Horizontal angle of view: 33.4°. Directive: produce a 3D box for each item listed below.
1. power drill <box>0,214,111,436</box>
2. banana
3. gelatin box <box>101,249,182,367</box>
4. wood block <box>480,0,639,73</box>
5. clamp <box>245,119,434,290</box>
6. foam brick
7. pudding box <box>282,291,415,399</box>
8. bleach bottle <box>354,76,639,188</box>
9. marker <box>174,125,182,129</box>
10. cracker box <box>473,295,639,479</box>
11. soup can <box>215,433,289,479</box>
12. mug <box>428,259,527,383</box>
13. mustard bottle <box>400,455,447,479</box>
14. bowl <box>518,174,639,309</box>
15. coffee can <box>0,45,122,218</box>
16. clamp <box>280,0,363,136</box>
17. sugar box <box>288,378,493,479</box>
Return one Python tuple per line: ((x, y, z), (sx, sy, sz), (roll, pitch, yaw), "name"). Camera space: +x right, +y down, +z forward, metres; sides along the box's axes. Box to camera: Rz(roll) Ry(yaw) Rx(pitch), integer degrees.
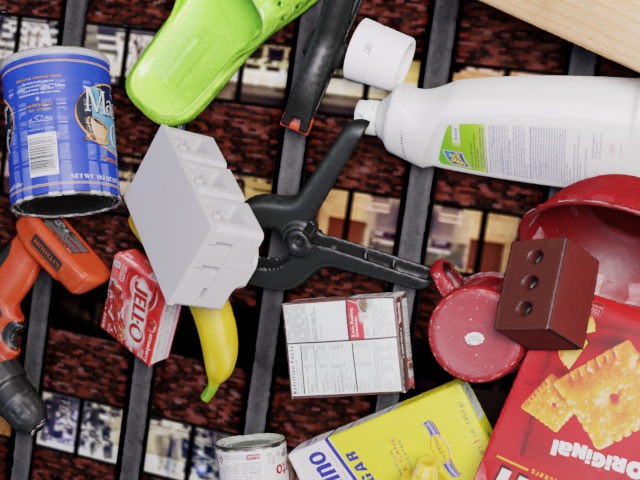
((-0.295, 0.076, 1.065), (0.184, 0.057, 0.188), (47, 105, 12), "power drill")
((-0.123, 0.054, 1.017), (0.070, 0.037, 0.198), (-24, 85, 18), "banana")
((-0.169, 0.063, 1.015), (0.073, 0.030, 0.089), (34, 123, 27), "gelatin box")
((0.221, -0.198, 0.833), (0.206, 0.090, 0.090), (32, 115, 28), "wood block")
((-0.006, 0.001, 0.965), (0.210, 0.036, 0.164), (-25, 104, 27), "clamp")
((0.178, 0.043, 0.836), (0.053, 0.051, 0.078), (-7, 61, 47), "foam brick")
((0.025, 0.096, 0.968), (0.114, 0.039, 0.090), (-5, 91, 21), "pudding box")
((0.150, -0.098, 0.890), (0.251, 0.068, 0.102), (9, 138, 19), "bleach bottle")
((-0.141, -0.115, 1.025), (0.020, 0.020, 0.121), (10, 95, 18), "marker")
((0.225, 0.158, 0.837), (0.164, 0.072, 0.213), (20, 83, 35), "cracker box")
((-0.061, 0.236, 0.987), (0.069, 0.068, 0.102), (-4, 90, 19), "soup can")
((0.132, 0.066, 0.908), (0.093, 0.081, 0.117), (-35, 81, 17), "mug")
((0.080, 0.266, 0.912), (0.096, 0.058, 0.192), (9, 117, 8), "mustard bottle")
((0.243, -0.004, 0.850), (0.162, 0.162, 0.055), (19, 65, 17), "bowl")
((-0.244, -0.099, 1.007), (0.103, 0.102, 0.140), (-10, 81, 19), "coffee can")
((0.006, -0.171, 0.926), (0.039, 0.120, 0.171), (22, 103, 8), "clamp")
((0.069, 0.197, 0.953), (0.176, 0.048, 0.093), (-27, 87, 16), "sugar box")
